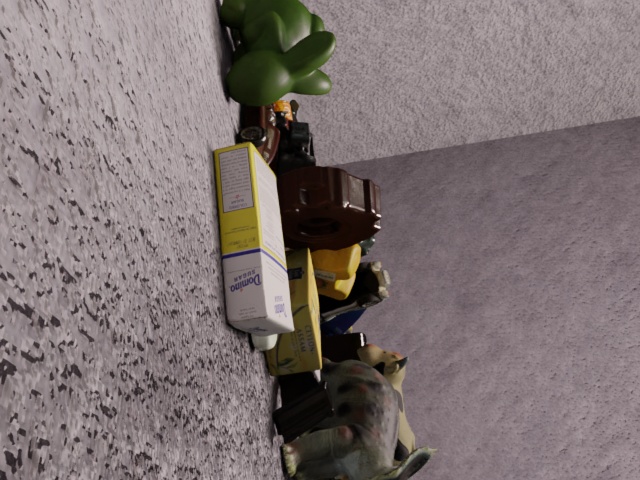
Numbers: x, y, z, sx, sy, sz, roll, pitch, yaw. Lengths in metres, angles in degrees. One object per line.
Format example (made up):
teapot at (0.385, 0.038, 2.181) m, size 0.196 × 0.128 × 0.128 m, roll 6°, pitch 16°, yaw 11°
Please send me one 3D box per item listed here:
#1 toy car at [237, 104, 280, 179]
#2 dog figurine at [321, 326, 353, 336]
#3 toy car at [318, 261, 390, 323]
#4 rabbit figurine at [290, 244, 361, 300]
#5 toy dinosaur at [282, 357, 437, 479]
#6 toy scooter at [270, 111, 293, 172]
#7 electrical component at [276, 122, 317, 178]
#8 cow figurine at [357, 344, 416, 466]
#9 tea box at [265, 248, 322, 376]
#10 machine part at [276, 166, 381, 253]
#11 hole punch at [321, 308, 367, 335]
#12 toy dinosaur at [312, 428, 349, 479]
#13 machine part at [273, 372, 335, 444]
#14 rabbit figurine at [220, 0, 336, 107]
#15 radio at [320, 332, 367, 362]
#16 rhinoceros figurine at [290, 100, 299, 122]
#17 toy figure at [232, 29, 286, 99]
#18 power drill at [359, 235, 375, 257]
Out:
toy car at (-0.083, -0.153, 0.758) m, size 0.202 × 0.053 × 0.089 m, roll -99°, pitch -178°, yaw -47°
dog figurine at (0.000, 0.112, 1.204) m, size 0.191 × 0.109 × 0.219 m, roll 75°, pitch 3°, yaw -64°
toy car at (0.033, 0.097, 0.955) m, size 0.056 × 0.202 × 0.073 m, roll 20°, pitch 52°, yaw -58°
rabbit figurine at (-0.002, -0.003, 0.899) m, size 0.121 × 0.163 × 0.173 m, roll 75°, pitch 28°, yaw -59°
toy dinosaur at (0.050, 0.249, 0.759) m, size 0.405 × 0.192 × 0.131 m, roll -93°, pitch 176°, yaw -61°
toy scooter at (-0.068, -0.162, 0.947) m, size 0.135 × 0.075 × 0.184 m, roll 76°, pitch 10°, yaw -58°
electrical component at (-0.039, -0.110, 0.828) m, size 0.115 × 0.058 × 0.134 m, roll -99°, pitch -166°, yaw -55°
cow figurine at (0.102, 0.265, 0.877) m, size 0.085 × 0.127 × 0.195 m, roll 52°, pitch 20°, yaw -72°
tea box at (-0.038, 0.088, 0.711) m, size 0.170 × 0.068 × 0.098 m, roll -96°, pitch 176°, yaw -66°
machine part at (-0.003, -0.034, 0.733) m, size 0.179 × 0.179 × 0.056 m, roll 76°, pitch 9°, yaw -68°
hole punch at (0.030, 0.118, 1.057) m, size 0.142 × 0.092 × 0.116 m, roll 46°, pitch 57°, yaw -25°
toy dinosaur at (0.029, 0.358, 0.970) m, size 0.471 × 0.105 × 0.198 m, roll 98°, pitch -20°, yaw -83°
machine part at (-0.026, 0.192, 0.667) m, size 0.039 × 0.084 × 0.139 m, roll 52°, pitch 2°, yaw -17°
rabbit figurine at (-0.060, -0.232, 0.707) m, size 0.121 × 0.159 × 0.170 m, roll 95°, pitch 5°, yaw -54°
radio at (0.031, 0.237, 1.075) m, size 0.229 × 0.131 × 0.073 m, roll 74°, pitch 9°, yaw -74°
rhinoceros figurine at (-0.071, -0.211, 1.177) m, size 0.112 × 0.073 × 0.190 m, roll 169°, pitch -89°, yaw -81°
toy figure at (-0.089, -0.299, 0.831) m, size 0.180 × 0.082 × 0.089 m, roll 89°, pitch 10°, yaw -55°
power drill at (0.023, -0.053, 1.076) m, size 0.207 × 0.086 × 0.232 m, roll 31°, pitch 36°, yaw -58°
